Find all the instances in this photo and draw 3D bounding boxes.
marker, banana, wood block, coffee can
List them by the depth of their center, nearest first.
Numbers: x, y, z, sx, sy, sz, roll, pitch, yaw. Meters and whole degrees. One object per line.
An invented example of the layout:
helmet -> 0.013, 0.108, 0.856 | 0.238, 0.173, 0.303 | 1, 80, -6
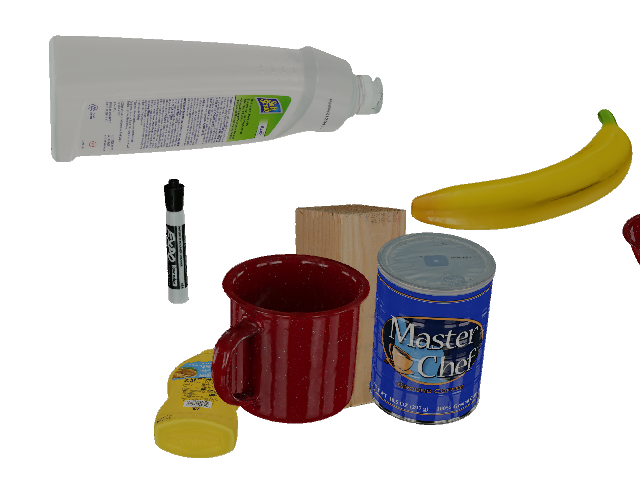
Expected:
banana -> 0.162, -0.042, 0.779 | 0.197, 0.037, 0.070 | -23, 32, -24
coffee can -> 0.098, 0.078, 0.954 | 0.103, 0.140, 0.103 | 1, 28, -1
marker -> -0.135, 0.001, 0.998 | 0.020, 0.121, 0.020 | 0, 22, 0
wood block -> 0.032, 0.067, 1.168 | 0.090, 0.206, 0.091 | -5, 9, -36

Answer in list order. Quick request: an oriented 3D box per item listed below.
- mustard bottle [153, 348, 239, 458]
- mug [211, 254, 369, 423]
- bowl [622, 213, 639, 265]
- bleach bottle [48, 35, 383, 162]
mustard bottle -> -0.142, 0.189, 1.313 | 0.096, 0.058, 0.191 | 2, 25, 1
mug -> -0.024, 0.067, 0.677 | 0.093, 0.081, 0.117 | 18, 27, 33
bowl -> 0.405, 0.017, 1.140 | 0.162, 0.055, 0.162 | -3, 23, 1
bleach bottle -> -0.078, -0.107, 0.816 | 0.250, 0.068, 0.103 | -1, -27, -14
